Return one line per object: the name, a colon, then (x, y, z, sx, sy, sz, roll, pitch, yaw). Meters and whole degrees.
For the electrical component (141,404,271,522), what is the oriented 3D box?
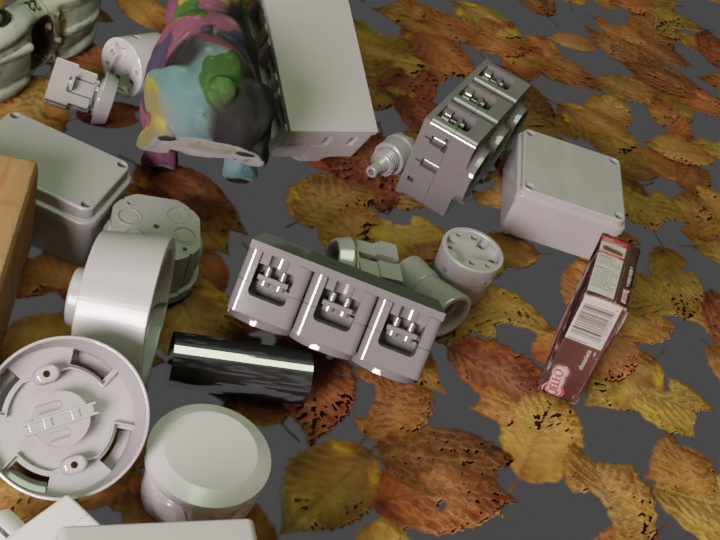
electrical component: (-0.101, 0.131, 0.697, 0.080, 0.051, 0.080, 13, 42, -11)

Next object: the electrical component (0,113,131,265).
electrical component: (-0.245, -0.065, 0.839, 0.113, 0.057, 0.078, 25, 41, 2)

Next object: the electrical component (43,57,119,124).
electrical component: (-0.244, -0.156, 0.941, 0.055, 0.048, 0.066, 18, -3, -18)

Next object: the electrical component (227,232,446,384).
electrical component: (-0.018, 0.029, 0.816, 0.150, 0.061, 0.089, 21, 5, -1)

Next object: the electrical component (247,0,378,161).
electrical component: (-0.050, -0.183, 1.006, 0.089, 0.062, 0.150, -3, 72, -28)

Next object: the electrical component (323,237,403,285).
electrical component: (0.000, 0.000, 0.889, 0.055, 0.048, 0.066, 14, 41, -21)

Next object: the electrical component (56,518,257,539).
electrical component: (-0.115, 0.189, 0.585, 0.109, 0.108, 0.056, 3, 42, -22)

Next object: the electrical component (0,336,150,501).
electrical component: (-0.185, 0.092, 0.668, 0.099, 0.064, 0.099, 4, 79, -19)

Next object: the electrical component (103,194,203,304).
electrical component: (-0.161, -0.016, 0.827, 0.080, 0.051, 0.080, 13, 42, -12)

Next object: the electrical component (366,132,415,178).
electrical component: (0.027, -0.105, 1.022, 0.035, 0.035, 0.061, 35, 45, 14)

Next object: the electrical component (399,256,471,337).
electrical component: (0.055, 0.019, 0.896, 0.044, 0.044, 0.065, -17, 49, -36)

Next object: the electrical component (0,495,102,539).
electrical component: (-0.203, 0.164, 0.619, 0.076, 0.047, 0.083, 37, 43, 17)

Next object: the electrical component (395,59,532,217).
electrical component: (0.105, -0.127, 1.037, 0.062, 0.089, 0.150, 31, 41, 10)

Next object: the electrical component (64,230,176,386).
electrical component: (-0.169, 0.024, 0.743, 0.060, 0.108, 0.108, 12, 42, -4)

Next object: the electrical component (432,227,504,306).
electrical component: (0.089, -0.001, 0.927, 0.055, 0.047, 0.055, 13, 42, -11)

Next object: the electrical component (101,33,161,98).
electrical component: (-0.203, -0.192, 0.997, 0.055, 0.055, 0.047, 41, 40, 20)

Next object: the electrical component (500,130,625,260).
electrical component: (0.196, -0.073, 1.045, 0.109, 0.056, 0.108, 18, 41, -6)
